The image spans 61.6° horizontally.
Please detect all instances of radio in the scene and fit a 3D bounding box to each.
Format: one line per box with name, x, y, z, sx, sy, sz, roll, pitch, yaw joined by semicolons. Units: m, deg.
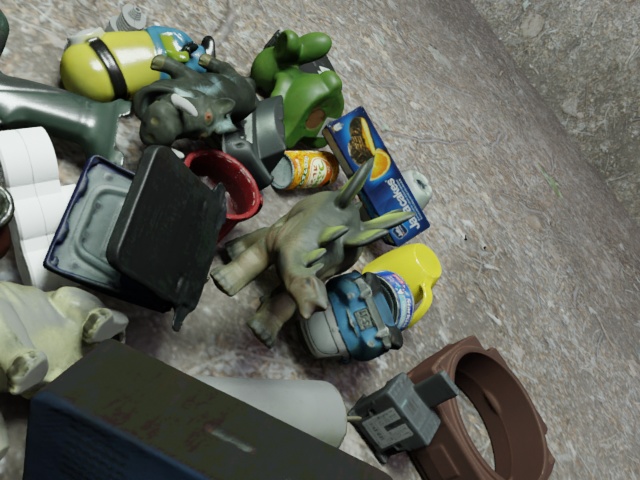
radio;-0.079;0.175;0.357;0.230;0.131;0.073;24;23;8

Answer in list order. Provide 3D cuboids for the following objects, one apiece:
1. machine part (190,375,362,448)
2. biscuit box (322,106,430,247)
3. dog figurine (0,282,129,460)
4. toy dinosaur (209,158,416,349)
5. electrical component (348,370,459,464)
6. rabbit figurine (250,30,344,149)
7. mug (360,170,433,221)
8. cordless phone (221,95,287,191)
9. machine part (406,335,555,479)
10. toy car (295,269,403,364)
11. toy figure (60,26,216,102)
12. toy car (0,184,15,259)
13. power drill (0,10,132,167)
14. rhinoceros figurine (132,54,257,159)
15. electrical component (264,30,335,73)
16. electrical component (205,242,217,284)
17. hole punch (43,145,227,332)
machine part;-0.061;0.165;0.494;0.243;0.079;0.079;13;50;-38
biscuit box;0.080;-0.089;0.778;0.202;0.063;0.059;59;-5;-6
dog figurine;-0.256;0.053;0.387;0.191;0.121;0.172;32;1;6
toy dinosaur;-0.001;-0.002;0.602;0.105;0.198;0.471;56;3;-10
electrical component;0.097;0.191;0.598;0.075;0.119;0.048;55;37;2
rabbit figurine;-0.050;-0.242;0.822;0.121;0.159;0.170;-16;55;-41
mug;0.123;-0.072;0.864;0.080;0.107;0.109;13;52;-41
cordless phone;-0.142;-0.150;0.701;0.184;0.088;0.147;13;51;-24
machine part;0.201;0.238;0.692;0.201;0.087;0.201;-14;69;-52
toy car;0.026;0.097;0.614;0.161;0.103;0.109;126;-58;-83
toy figure;-0.209;-0.205;0.633;0.180;0.082;0.089;-13;62;-34
toy car;-0.276;-0.079;0.392;0.053;0.089;0.202;-20;91;-34
power drill;-0.292;-0.104;0.497;0.207;0.086;0.232;16;57;-28
rhinoceros figurine;-0.135;-0.143;0.586;0.112;0.073;0.190;34;30;4
electrical component;-0.028;-0.291;0.943;0.115;0.058;0.134;5;55;-41
electrical component;-0.139;0.003;0.543;0.078;0.102;0.045;20;34;-1
hole punch;-0.148;-0.005;0.447;0.115;0.092;0.142;50;43;-53
